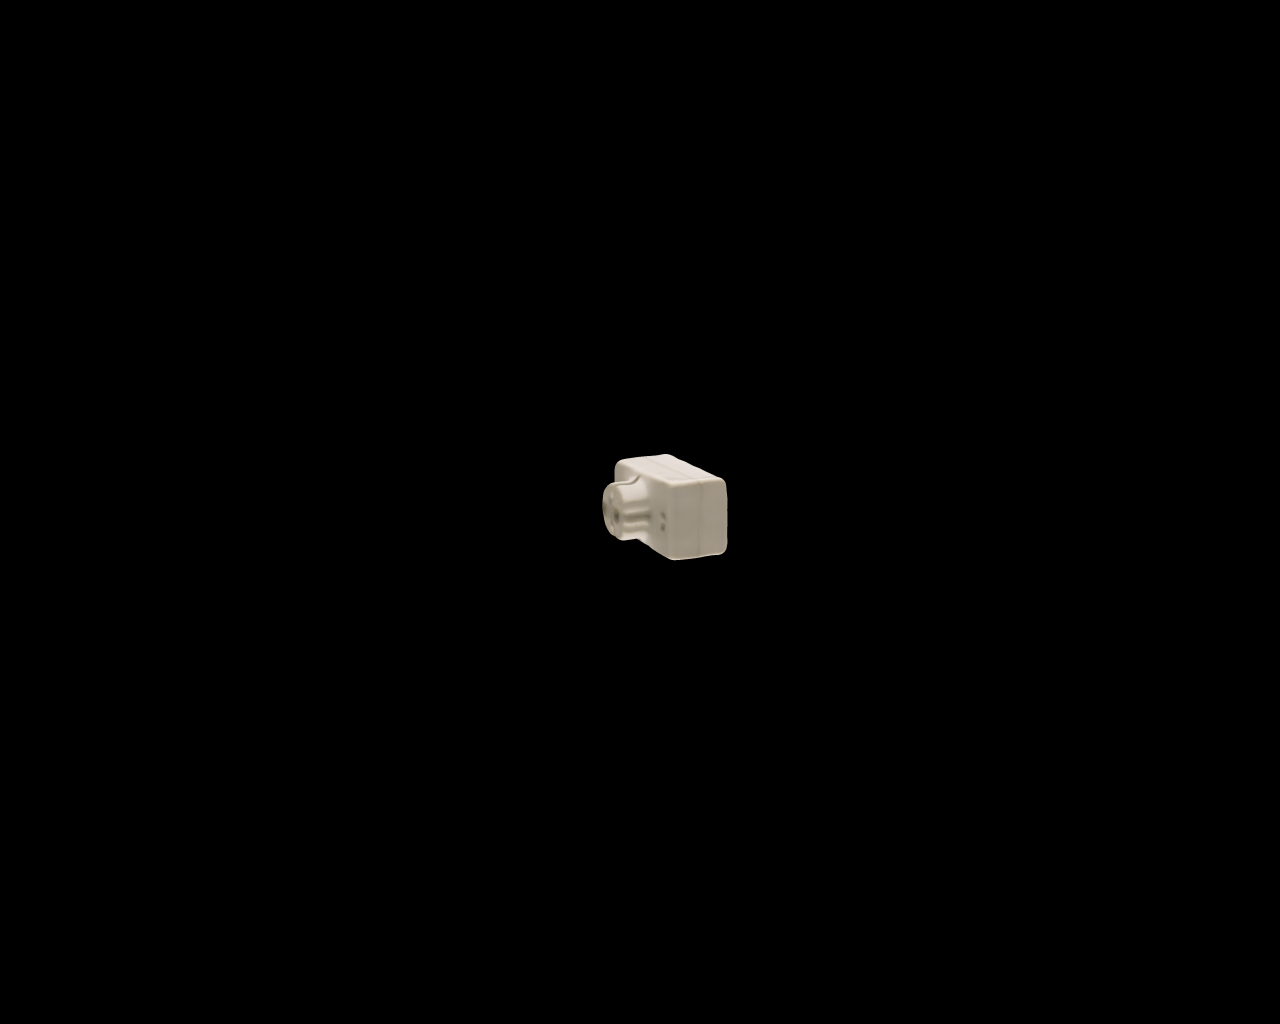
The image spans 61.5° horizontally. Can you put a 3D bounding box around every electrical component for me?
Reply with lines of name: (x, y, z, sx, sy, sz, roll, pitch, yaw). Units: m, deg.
electrical component: (0.001, -0.003, 0.650, 0.076, 0.047, 0.083, -6, 15, -23)
